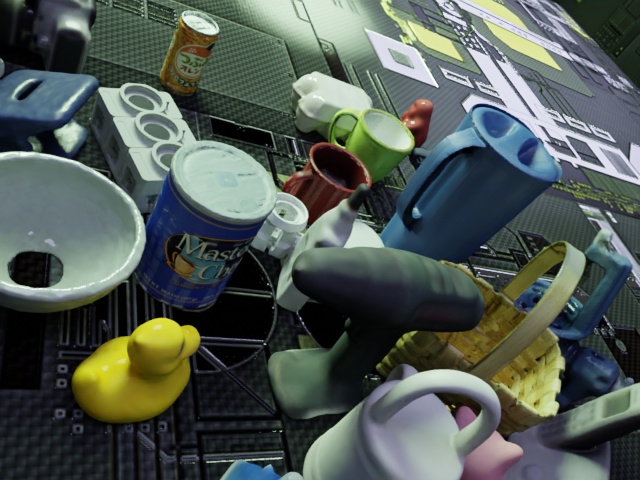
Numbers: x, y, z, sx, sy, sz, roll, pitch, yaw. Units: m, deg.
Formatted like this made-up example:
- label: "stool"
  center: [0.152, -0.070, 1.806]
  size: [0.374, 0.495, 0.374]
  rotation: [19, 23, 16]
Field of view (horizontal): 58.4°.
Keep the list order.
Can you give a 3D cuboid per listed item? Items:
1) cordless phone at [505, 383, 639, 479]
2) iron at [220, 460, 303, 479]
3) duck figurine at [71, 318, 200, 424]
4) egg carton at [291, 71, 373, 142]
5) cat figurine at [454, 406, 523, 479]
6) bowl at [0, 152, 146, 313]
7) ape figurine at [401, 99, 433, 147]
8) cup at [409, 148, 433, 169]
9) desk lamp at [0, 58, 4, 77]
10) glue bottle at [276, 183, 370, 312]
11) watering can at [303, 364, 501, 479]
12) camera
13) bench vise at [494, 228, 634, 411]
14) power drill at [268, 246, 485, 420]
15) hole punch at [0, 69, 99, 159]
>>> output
- label: "cordless phone"
  center: [0.280, 0.220, 0.597]
  size: [0.094, 0.185, 0.148]
  rotation: [38, 38, 3]
- label: "iron"
  center: [-0.030, 0.246, 0.371]
  size: [0.119, 0.141, 0.258]
  rotation: [16, 43, -24]
- label: "duck figurine"
  center: [-0.147, 0.100, 0.476]
  size: [0.105, 0.086, 0.077]
  rotation: [-12, 58, -43]
- label: "egg carton"
  center: [0.025, -0.212, 0.938]
  size: [0.151, 0.069, 0.107]
  rotation: [12, 44, -28]
- label: "cat figurine"
  center: [0.142, 0.230, 0.536]
  size: [0.067, 0.117, 0.128]
  rotation: [24, 40, -15]
- label: "bowl"
  center: [-0.247, 0.004, 0.507]
  size: [0.168, 0.074, 0.167]
  rotation: [21, 41, -19]
- label: "ape figurine"
  center: [0.170, -0.215, 1.034]
  size: [0.076, 0.092, 0.078]
  rotation: [46, 39, 12]
- label: "cup"
  center: [0.177, -0.089, 0.908]
  size: [0.118, 0.095, 0.091]
  rotation: [26, 39, -13]
- label: "desk lamp"
  center: [-0.362, -0.265, 0.583]
  size: [0.118, 0.213, 0.203]
  rotation: [21, 41, -19]
- label: "glue bottle"
  center: [0.006, 0.002, 0.621]
  size: [0.037, 0.173, 0.078]
  rotation: [25, 39, -13]
- label: "watering can"
  center: [0.073, 0.176, 0.478]
  size: [0.101, 0.194, 0.172]
  rotation: [11, 45, -29]
- label: "camera"
  center: [-0.354, -0.286, 0.702]
  size: [0.137, 0.100, 0.143]
  rotation: [6, 47, -33]
- label: "bench vise"
  center: [0.332, 0.099, 0.732]
  size: [0.207, 0.219, 0.122]
  rotation: [38, 38, 3]
- label: "power drill"
  center: [0.036, 0.085, 0.532]
  size: [0.230, 0.208, 0.075]
  rotation: [2, 49, -36]
- label: "hole punch"
  center: [-0.299, -0.136, 0.598]
  size: [0.101, 0.091, 0.108]
  rotation: [25, 40, -14]
